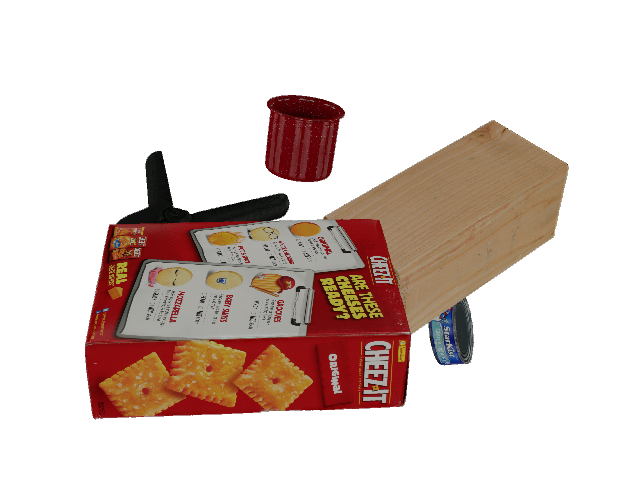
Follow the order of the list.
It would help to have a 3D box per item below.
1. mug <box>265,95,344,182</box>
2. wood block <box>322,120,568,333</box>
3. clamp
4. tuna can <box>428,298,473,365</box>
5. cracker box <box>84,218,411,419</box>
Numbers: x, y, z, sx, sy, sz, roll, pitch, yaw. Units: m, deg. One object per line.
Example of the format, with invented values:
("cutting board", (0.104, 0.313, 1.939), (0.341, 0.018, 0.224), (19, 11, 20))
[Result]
("mug", (-0.017, -0.124, 1.282), (0.093, 0.081, 0.117), (17, 26, 20))
("wood block", (0.107, -0.010, 0.918), (0.205, 0.090, 0.091), (-30, 50, -30))
("clamp", (-0.151, -0.019, 1.057), (0.165, 0.036, 0.209), (23, 40, 21))
("tuna can", (0.156, 0.106, 1.276), (0.034, 0.086, 0.086), (-7, -3, 21))
("cracker box", (-0.053, 0.053, 0.774), (0.213, 0.072, 0.164), (-1, 30, -4))
